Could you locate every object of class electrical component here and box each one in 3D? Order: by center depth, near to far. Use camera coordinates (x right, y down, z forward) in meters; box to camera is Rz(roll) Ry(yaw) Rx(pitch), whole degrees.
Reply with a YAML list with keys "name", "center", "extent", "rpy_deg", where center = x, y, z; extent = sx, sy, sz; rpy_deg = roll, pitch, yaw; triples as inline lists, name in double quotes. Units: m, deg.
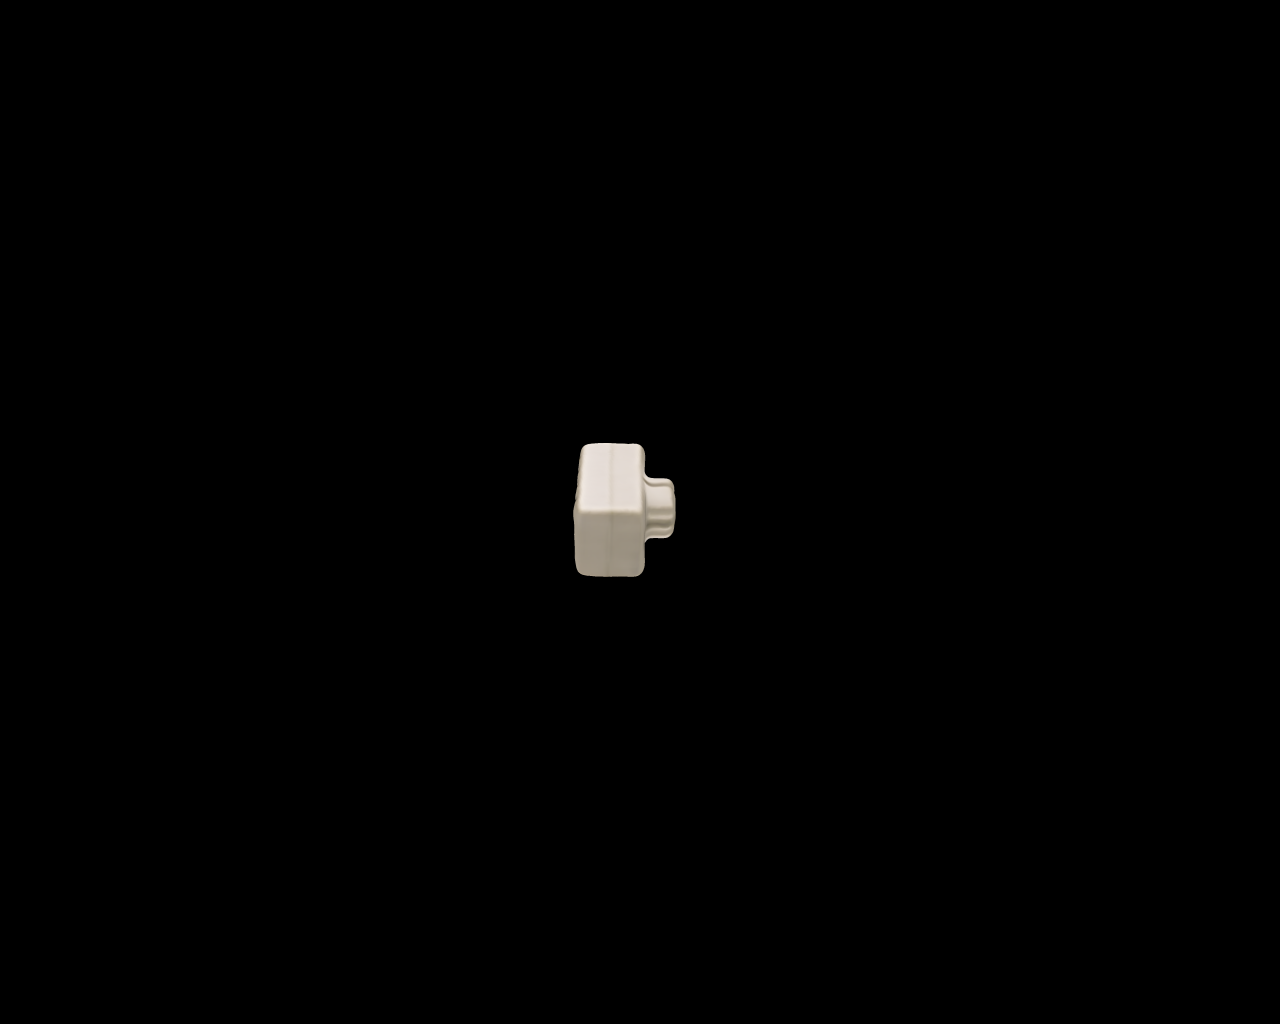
- name: "electrical component"
  center: [0.001, -0.003, 0.650]
  extent: [0.076, 0.047, 0.083]
  rpy_deg: [0, 32, 0]
